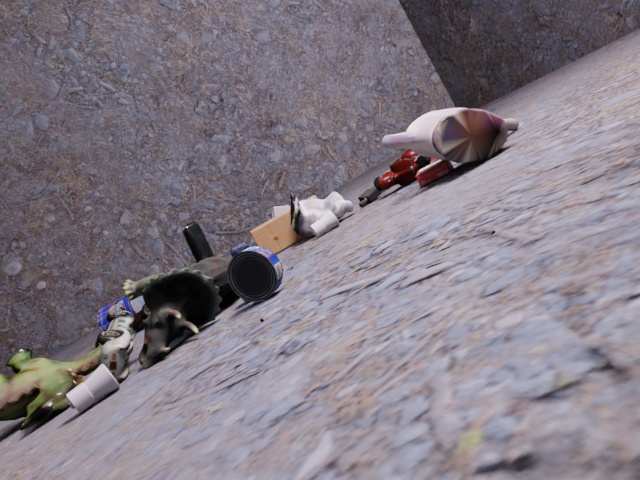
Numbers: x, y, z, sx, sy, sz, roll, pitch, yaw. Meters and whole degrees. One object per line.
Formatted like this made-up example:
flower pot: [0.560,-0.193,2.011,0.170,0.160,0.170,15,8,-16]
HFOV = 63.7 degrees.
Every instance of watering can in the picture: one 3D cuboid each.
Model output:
watering can: [0.305,-0.223,1.062,0.348,0.103,0.226,-10,14,-12]

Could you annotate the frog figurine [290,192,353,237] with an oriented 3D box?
frog figurine: [0.004,-0.068,1.352,0.159,0.122,0.138,2,6,-11]

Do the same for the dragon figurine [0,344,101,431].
dragon figurine: [-0.518,0.275,0.896,0.241,0.121,0.417,-13,16,42]
